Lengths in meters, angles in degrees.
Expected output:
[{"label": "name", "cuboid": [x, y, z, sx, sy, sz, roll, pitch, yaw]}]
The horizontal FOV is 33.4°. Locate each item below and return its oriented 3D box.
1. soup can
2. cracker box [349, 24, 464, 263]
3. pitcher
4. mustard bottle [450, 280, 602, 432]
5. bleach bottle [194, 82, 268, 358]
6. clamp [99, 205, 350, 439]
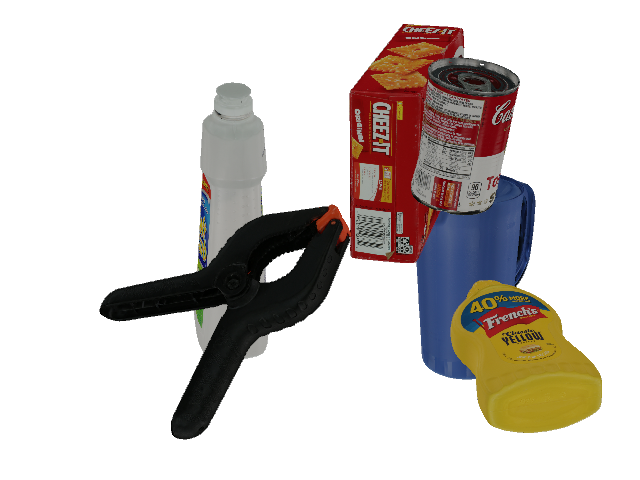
[{"label": "soup can", "cuboid": [0.108, -0.078, 0.809, 0.068, 0.102, 0.068, 5, 30, -3]}, {"label": "cracker box", "cuboid": [0.087, -0.098, 1.015, 0.072, 0.164, 0.213, 7, 28, 16]}, {"label": "pitcher", "cuboid": [0.188, 0.040, 1.318, 0.149, 0.243, 0.145, 2, 22, 9]}, {"label": "mustard bottle", "cuboid": [0.165, 0.087, 0.921, 0.096, 0.058, 0.191, -10, 27, -4]}, {"label": "bleach bottle", "cuboid": [-0.077, -0.021, 0.925, 0.068, 0.251, 0.102, -3, 35, -9]}, {"label": "clamp", "cuboid": [-0.050, 0.045, 0.676, 0.171, 0.120, 0.039, -31, -27, 4]}]
